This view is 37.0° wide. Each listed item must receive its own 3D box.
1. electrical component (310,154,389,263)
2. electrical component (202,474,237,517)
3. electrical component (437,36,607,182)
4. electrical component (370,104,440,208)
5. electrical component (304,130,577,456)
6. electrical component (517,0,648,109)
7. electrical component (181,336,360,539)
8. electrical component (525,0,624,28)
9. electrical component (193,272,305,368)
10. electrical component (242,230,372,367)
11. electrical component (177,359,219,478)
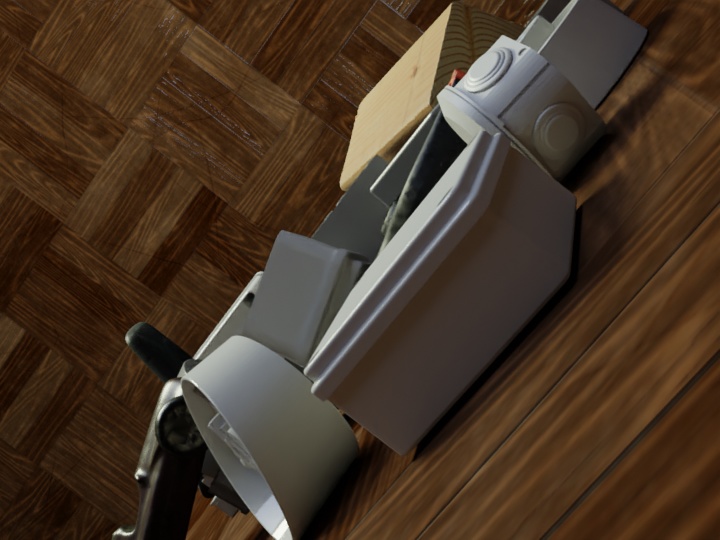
[{"bbox_3d":[0.000,0.000,0.819,0.150,0.089,0.062,-52,3,-1],"label":"electrical component"},{"bbox_3d":[-0.107,0.159,0.904,0.078,0.057,0.058,-52,3,10],"label":"electrical component"},{"bbox_3d":[0.083,-0.077,0.555,0.051,0.080,0.080,-47,3,4],"label":"electrical component"},{"bbox_3d":[0.064,-0.066,0.744,0.083,0.076,0.047,-50,0,40],"label":"electrical component"},{"bbox_3d":[0.038,0.006,0.459,0.108,0.056,0.108,-51,3,24],"label":"electrical component"},{"bbox_3d":[0.126,-0.130,0.693,0.108,0.060,0.108,-52,3,3],"label":"electrical component"},{"bbox_3d":[-0.050,0.084,0.546,0.064,0.099,0.099,-47,0,-22],"label":"electrical component"},{"bbox_3d":[0.162,-0.186,0.869,0.089,0.056,0.050,-54,3,-23],"label":"electrical component"},{"bbox_3d":[-0.078,0.077,0.933,0.108,0.109,0.056,-52,5,18],"label":"electrical component"},{"bbox_3d":[-0.030,0.020,0.724,0.113,0.057,0.078,9,-79,-82],"label":"electrical component"},{"bbox_3d":[-0.100,0.121,0.804,0.060,0.108,0.108,-58,2,6],"label":"electrical component"}]
